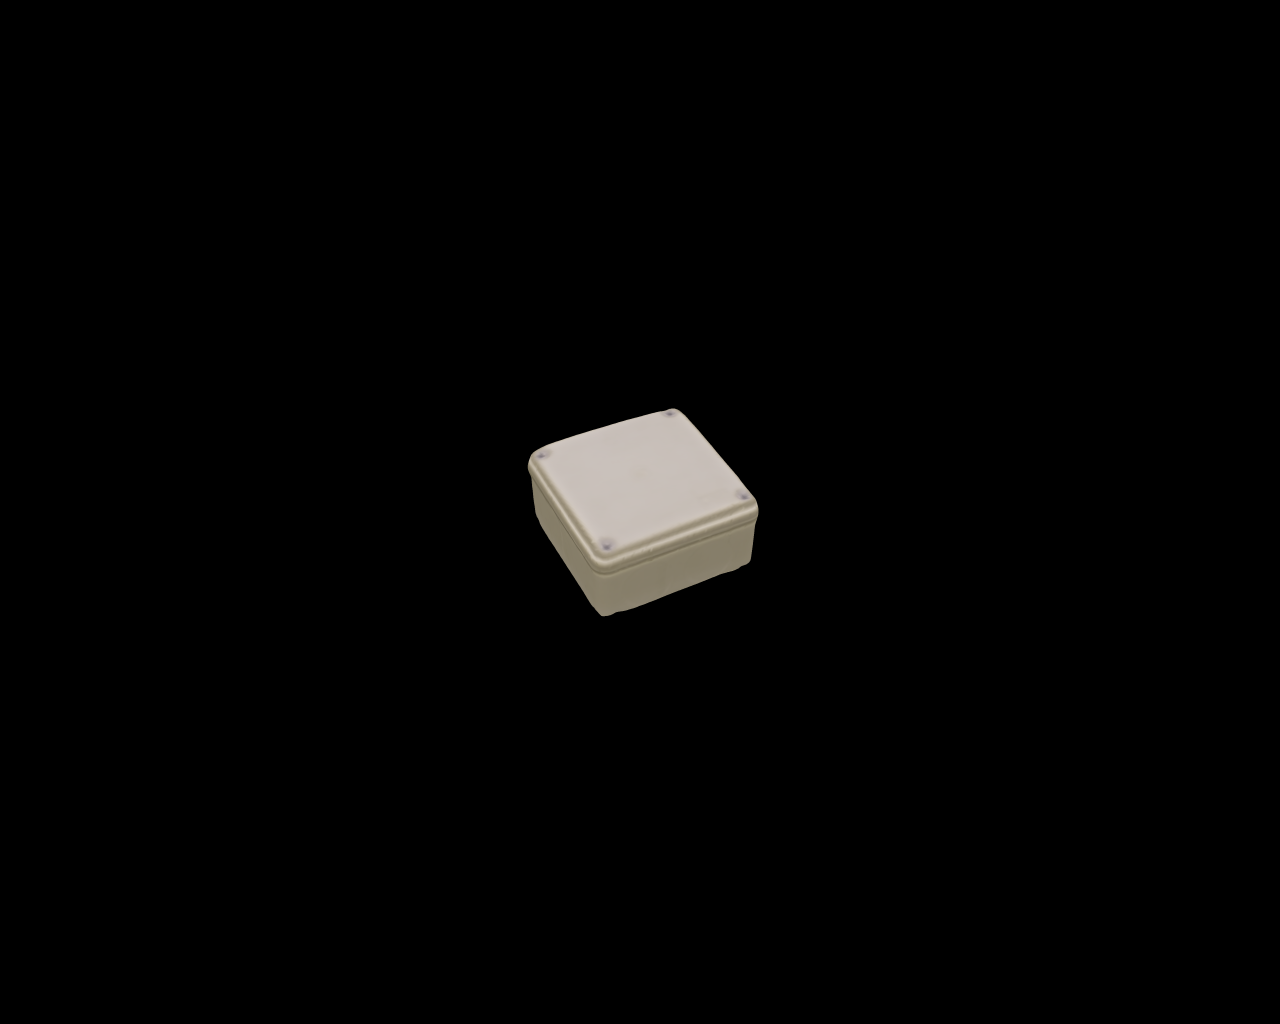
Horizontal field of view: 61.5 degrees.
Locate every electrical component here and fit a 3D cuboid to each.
[{"bbox_3d":[0.001,-0.003,0.650,0.109,0.056,0.109,-19,46,-19],"label":"electrical component"}]
